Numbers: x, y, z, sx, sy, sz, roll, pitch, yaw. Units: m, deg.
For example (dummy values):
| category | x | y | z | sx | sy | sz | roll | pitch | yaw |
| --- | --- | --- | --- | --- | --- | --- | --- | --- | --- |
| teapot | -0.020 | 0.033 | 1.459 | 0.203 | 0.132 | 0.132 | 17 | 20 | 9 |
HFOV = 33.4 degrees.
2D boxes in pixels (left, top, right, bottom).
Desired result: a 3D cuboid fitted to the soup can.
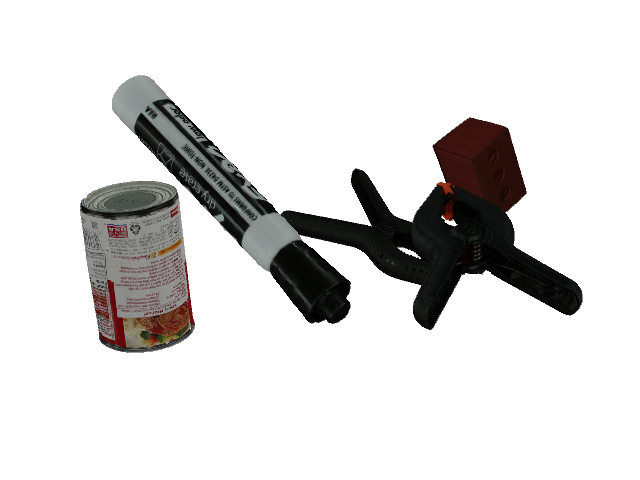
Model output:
| category | x | y | z | sx | sy | sz | roll | pitch | yaw |
| --- | --- | --- | --- | --- | --- | --- | --- | --- | --- |
| soup can | -0.126 | 0.017 | 0.738 | 0.068 | 0.102 | 0.068 | -4 | 21 | 1 |

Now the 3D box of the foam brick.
| category | x | y | z | sx | sy | sz | roll | pitch | yaw |
| --- | --- | --- | --- | --- | --- | --- | --- | --- | --- |
| foam brick | 0.149 | -0.066 | 0.993 | 0.053 | 0.078 | 0.051 | -40 | 37 | -21 |

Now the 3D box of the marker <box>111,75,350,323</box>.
| category | x | y | z | sx | sy | sz | roll | pitch | yaw |
| --- | --- | --- | --- | --- | --- | --- | --- | --- | --- |
| marker | -0.031 | -0.015 | 0.369 | 0.121 | 0.020 | 0.020 | 45 | 24 | 26 |

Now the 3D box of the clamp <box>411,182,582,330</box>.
| category | x | y | z | sx | sy | sz | roll | pitch | yaw |
| --- | --- | --- | --- | --- | --- | --- | --- | --- | --- |
| clamp | 0.124 | 0.009 | 0.802 | 0.120 | 0.039 | 0.171 | 4 | 35 | -3 |

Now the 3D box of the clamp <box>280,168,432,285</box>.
| category | x | y | z | sx | sy | sz | roll | pitch | yaw |
| --- | --- | --- | --- | --- | --- | --- | --- | --- | --- |
| clamp | 0.065 | -0.003 | 1.248 | 0.210 | 0.036 | 0.164 | 38 | 43 | 26 |
